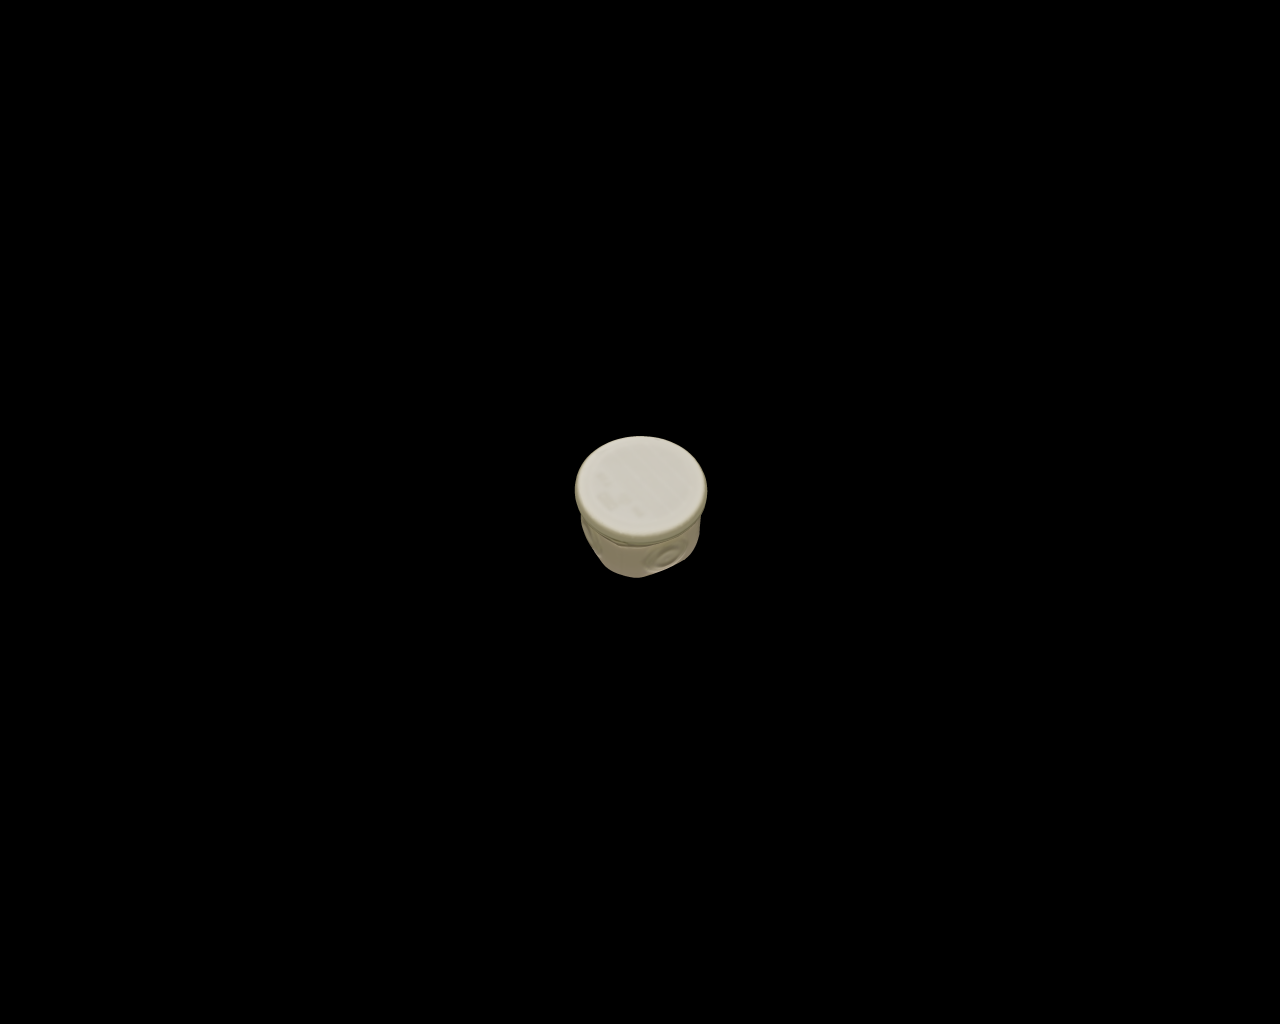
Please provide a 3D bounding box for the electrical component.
[{"bbox_3d":[0.001,-0.003,0.650,0.080,0.080,0.050,0,-37,0],"label":"electrical component"}]
